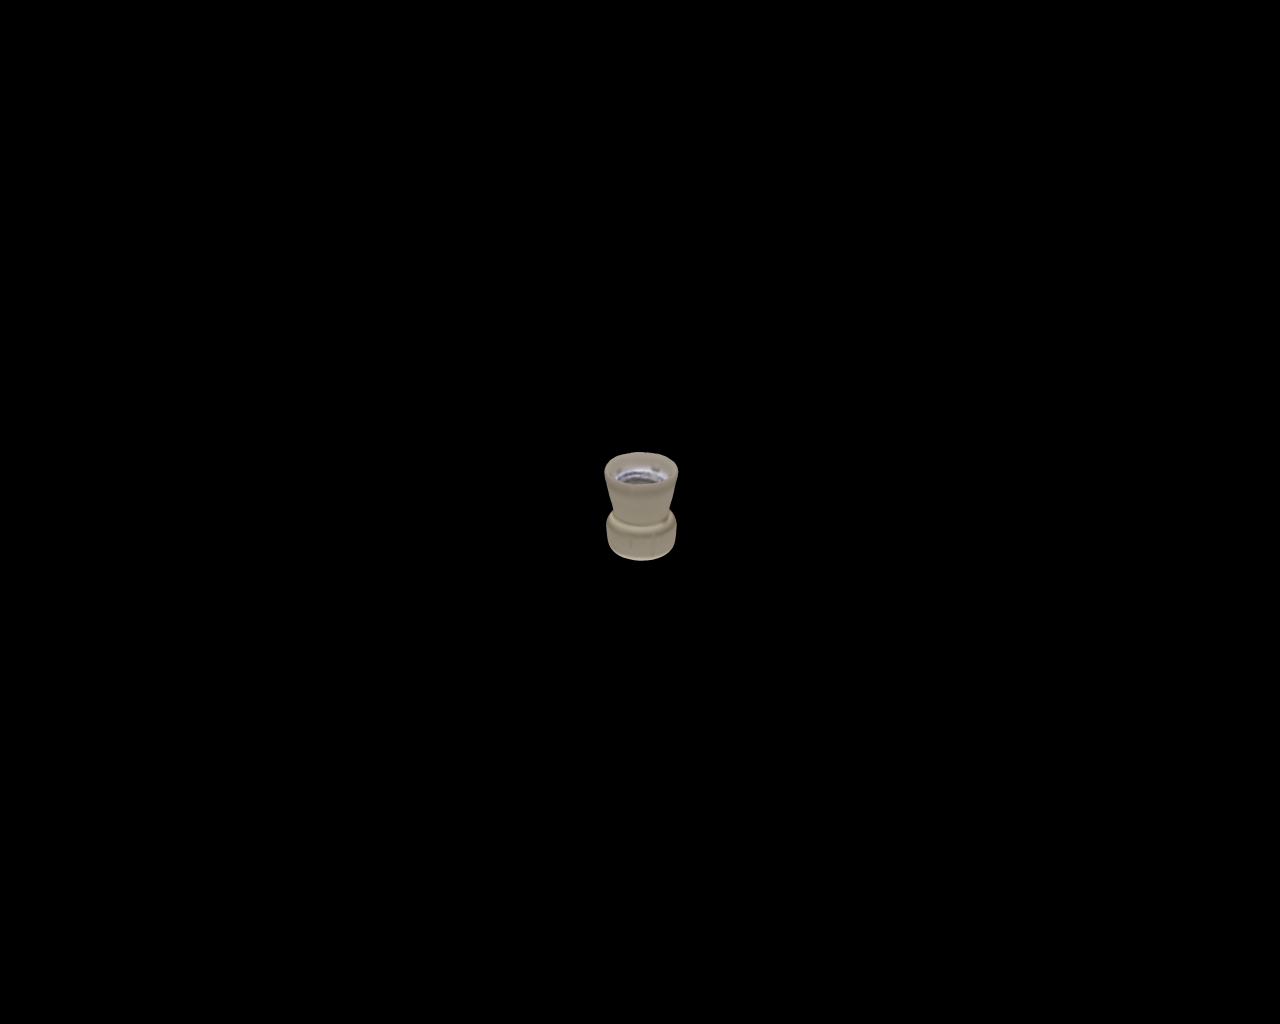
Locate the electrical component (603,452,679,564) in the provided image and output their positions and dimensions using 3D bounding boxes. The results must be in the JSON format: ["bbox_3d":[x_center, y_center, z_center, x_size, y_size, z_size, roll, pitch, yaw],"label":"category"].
[{"bbox_3d":[0.001,-0.003,0.650,0.045,0.055,0.045,0,29,0],"label":"electrical component"}]
